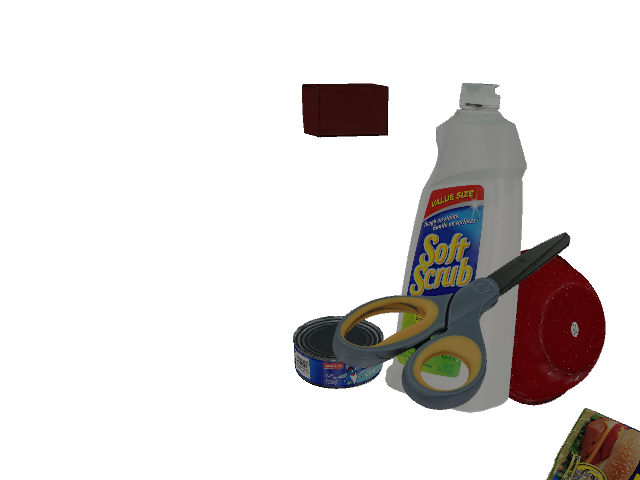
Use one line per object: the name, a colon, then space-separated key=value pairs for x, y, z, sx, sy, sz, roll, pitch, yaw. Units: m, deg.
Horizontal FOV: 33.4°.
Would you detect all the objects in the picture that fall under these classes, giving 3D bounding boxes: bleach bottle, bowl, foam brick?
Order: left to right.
foam brick: x=0.025 y=-0.134 z=1.095 sx=0.078 sy=0.051 sz=0.053 roll=-3 pitch=13 yaw=-18
bleach bottle: x=0.110 y=0.002 z=0.844 sx=0.067 sy=0.251 sz=0.103 roll=-7 pitch=14 yaw=-44
bowl: x=0.236 y=0.088 z=1.078 sx=0.161 sy=0.162 sz=0.055 roll=0 pitch=-1 yaw=-33

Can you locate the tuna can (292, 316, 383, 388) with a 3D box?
tuna can: x=0.017 y=0.106 z=1.013 sx=0.086 sy=0.034 sz=0.086 roll=-2 pitch=23 yaw=0

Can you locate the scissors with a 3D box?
scissors: x=0.103 y=0.046 z=0.639 sx=0.201 sy=0.016 sz=0.096 roll=-15 pitch=43 yaw=-27

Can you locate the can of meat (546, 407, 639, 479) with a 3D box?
can of meat: x=0.215 y=0.179 z=0.783 sx=0.084 sy=0.057 sz=0.101 roll=22 pitch=39 yaw=23
